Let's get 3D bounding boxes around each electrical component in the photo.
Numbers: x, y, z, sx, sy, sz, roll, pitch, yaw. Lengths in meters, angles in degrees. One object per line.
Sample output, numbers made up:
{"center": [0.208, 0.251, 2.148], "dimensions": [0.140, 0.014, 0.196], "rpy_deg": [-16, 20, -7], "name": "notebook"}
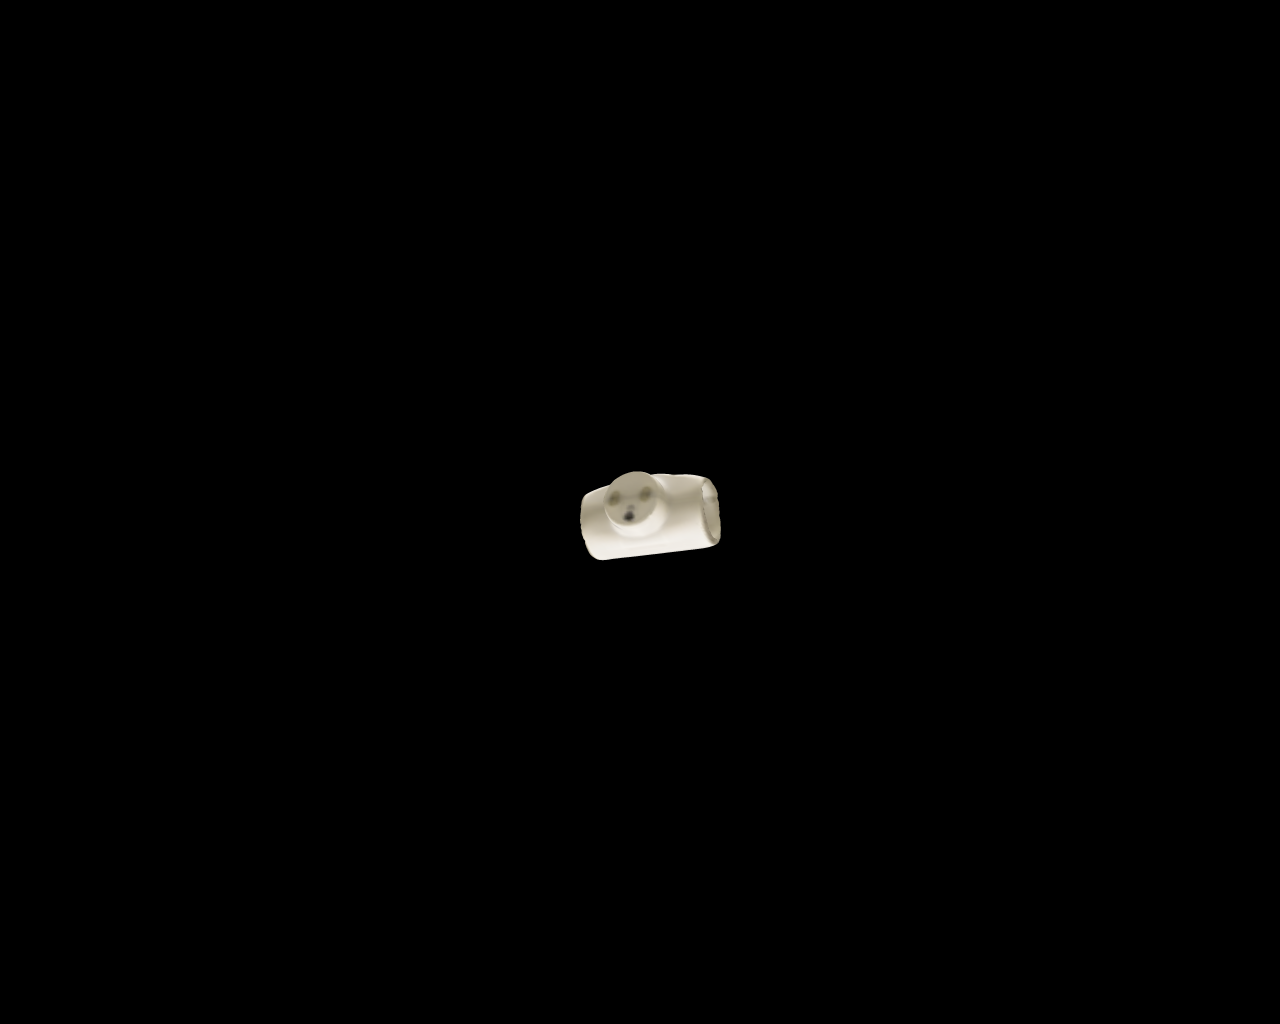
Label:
{"center": [0.001, -0.003, 0.650], "dimensions": [0.077, 0.043, 0.079], "rpy_deg": [-8, -23, 18], "name": "electrical component"}
